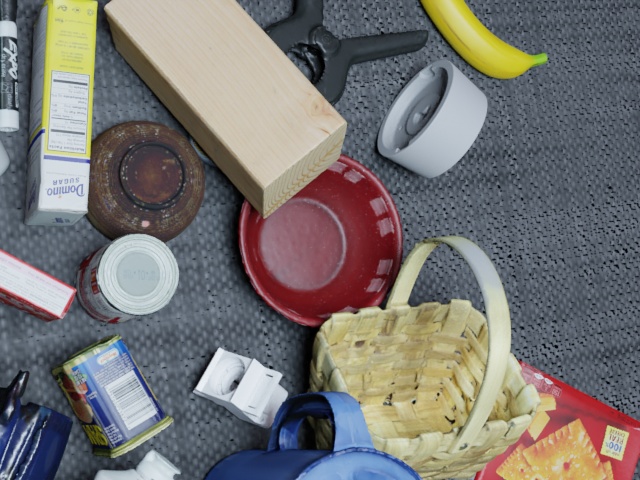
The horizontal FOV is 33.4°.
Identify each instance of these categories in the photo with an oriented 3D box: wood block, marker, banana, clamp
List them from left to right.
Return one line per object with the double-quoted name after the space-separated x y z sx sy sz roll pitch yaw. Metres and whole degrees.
-0.267 -0.153 0.909 0.020 0.020 0.121 0 83 -23 "marker"
-0.080 -0.132 0.909 0.090 0.090 0.206 -40 80 -12 "wood block"
-0.006 -0.194 1.010 0.164 0.036 0.209 48 62 -8 "clamp"
0.146 -0.228 1.085 0.197 0.037 0.069 43 53 -13 "banana"

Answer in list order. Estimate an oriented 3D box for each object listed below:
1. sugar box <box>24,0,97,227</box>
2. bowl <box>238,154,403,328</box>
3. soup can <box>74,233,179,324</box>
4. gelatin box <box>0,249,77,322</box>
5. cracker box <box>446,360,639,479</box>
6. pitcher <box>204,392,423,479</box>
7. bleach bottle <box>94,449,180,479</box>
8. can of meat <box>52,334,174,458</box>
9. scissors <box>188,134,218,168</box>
-0.215 -0.103 0.885 0.048 0.093 0.176 1 83 -22 "sugar box"
-0.006 0.001 0.978 0.161 0.055 0.162 3 82 -22 "bowl"
-0.161 0.033 0.884 0.068 0.102 0.068 3 82 -22 "soup can"
-0.248 0.035 0.863 0.089 0.073 0.030 29 73 -17 "gelatin box"
0.207 0.243 1.028 0.164 0.072 0.213 28 74 -17 "cracker box"
-0.016 0.215 0.844 0.145 0.243 0.149 46 69 -11 "pitcher"
-0.203 0.258 0.794 0.102 0.068 0.250 40 82 -2 "bleach bottle"
-0.172 0.126 0.869 0.057 0.102 0.084 -30 93 -24 "can of meat"
-0.026 -0.097 1.005 0.201 0.016 0.096 5 81 -22 "scissors"
